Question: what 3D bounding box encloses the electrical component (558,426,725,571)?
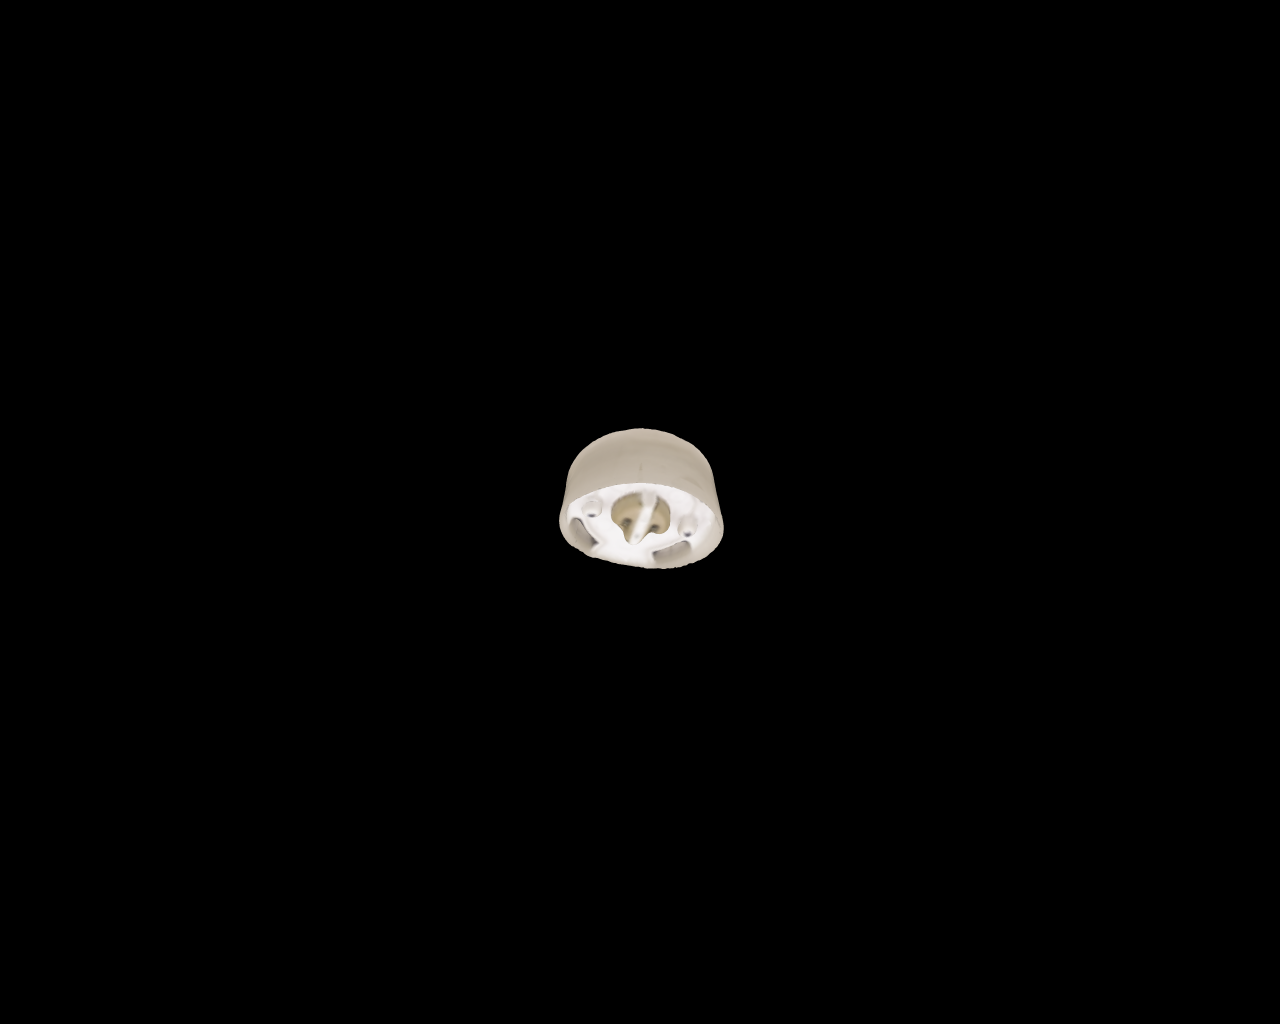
[{"bbox_3d":[0.001,-0.003,0.650,0.099,0.064,0.099,0,-45,0],"label":"electrical component"}]
